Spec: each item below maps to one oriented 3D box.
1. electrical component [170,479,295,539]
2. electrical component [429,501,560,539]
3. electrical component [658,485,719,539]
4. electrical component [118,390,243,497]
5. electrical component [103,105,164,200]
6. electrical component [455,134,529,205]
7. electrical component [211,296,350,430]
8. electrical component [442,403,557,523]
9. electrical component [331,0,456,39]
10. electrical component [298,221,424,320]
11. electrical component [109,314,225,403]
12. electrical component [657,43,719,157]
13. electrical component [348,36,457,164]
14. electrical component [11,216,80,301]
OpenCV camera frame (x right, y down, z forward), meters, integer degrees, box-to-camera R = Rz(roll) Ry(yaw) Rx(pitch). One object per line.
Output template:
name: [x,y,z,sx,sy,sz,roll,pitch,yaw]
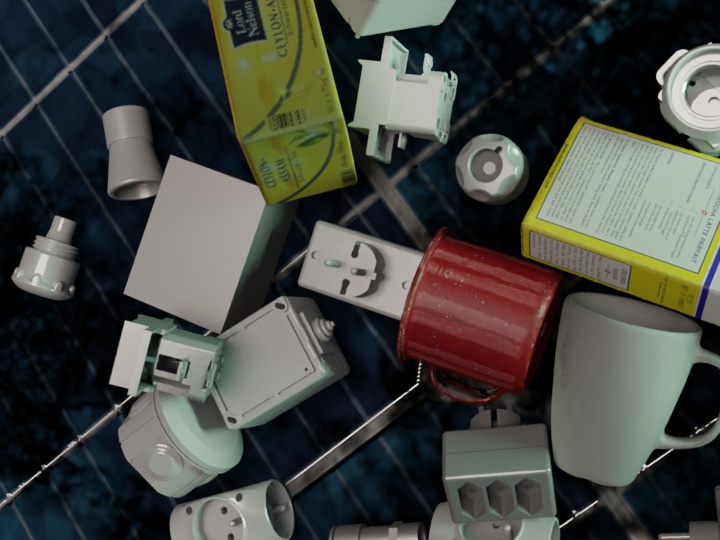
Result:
electrical component: [-0.085,0.194,0.755,0.077,0.044,0.079,-18,81,18]
electrical component: [0.081,0.188,0.679,0.077,0.079,0.044,3,132,20]
electrical component: [0.220,0.168,0.643,0.079,0.043,0.077,-7,85,20]
electrical component: [-0.125,0.115,0.756,0.051,0.080,0.080,-38,75,20]
electrical component: [-0.171,-0.090,0.806,0.044,0.044,0.065,-16,77,19]
electrical component: [0.088,-0.063,0.695,0.043,0.062,0.043,-1,86,20]
electrical component: [-0.053,0.060,0.741,0.096,0.061,0.061,-32,77,16]
electrical component: [0.088,0.115,0.688,0.066,0.047,0.076,-6,40,10]
electrical component: [0.028,-0.201,0.710,0.061,0.096,0.061,56,140,19]
electrical component: [0.000,0.000,0.717,0.083,0.076,0.047,18,93,20]
electrical component: [-0.123,0.058,0.697,0.064,0.081,0.042,16,93,-1]
electrical component: [0.215,-0.104,0.654,0.058,0.057,0.078,-47,73,12]
electrical component: [0.031,-0.113,0.731,0.064,0.042,0.081,10,91,19]
electrical component: [-0.235,-0.010,0.823,0.048,0.048,0.062,17,86,20]
